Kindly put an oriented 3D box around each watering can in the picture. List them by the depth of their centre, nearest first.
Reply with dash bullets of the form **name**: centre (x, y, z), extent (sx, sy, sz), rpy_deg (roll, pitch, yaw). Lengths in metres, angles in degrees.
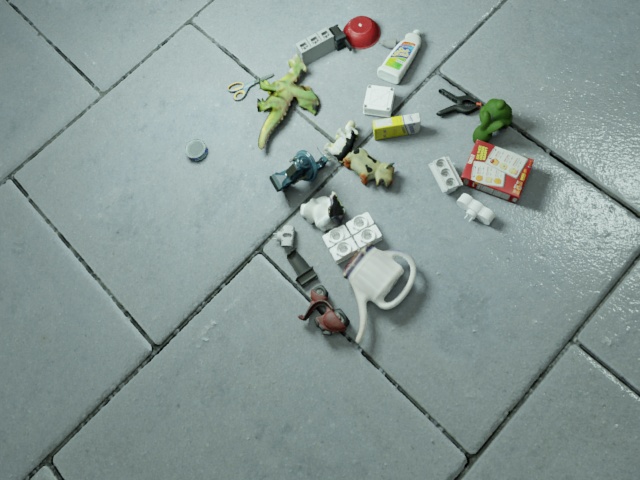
- **watering can**: centre (0.171, 0.159, 1.754), extent (0.226, 0.102, 0.350), rpy_deg (38, 79, 17)

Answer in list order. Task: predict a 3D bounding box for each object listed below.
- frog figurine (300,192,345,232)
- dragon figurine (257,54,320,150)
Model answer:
- **frog figurine**: centre (0.006, -0.095, 1.878), extent (0.158, 0.122, 0.140), rpy_deg (-20, 64, 38)
- **dragon figurine**: centre (-0.123, -0.547, 2.046), extent (0.243, 0.121, 0.414), rpy_deg (1, 78, -2)
